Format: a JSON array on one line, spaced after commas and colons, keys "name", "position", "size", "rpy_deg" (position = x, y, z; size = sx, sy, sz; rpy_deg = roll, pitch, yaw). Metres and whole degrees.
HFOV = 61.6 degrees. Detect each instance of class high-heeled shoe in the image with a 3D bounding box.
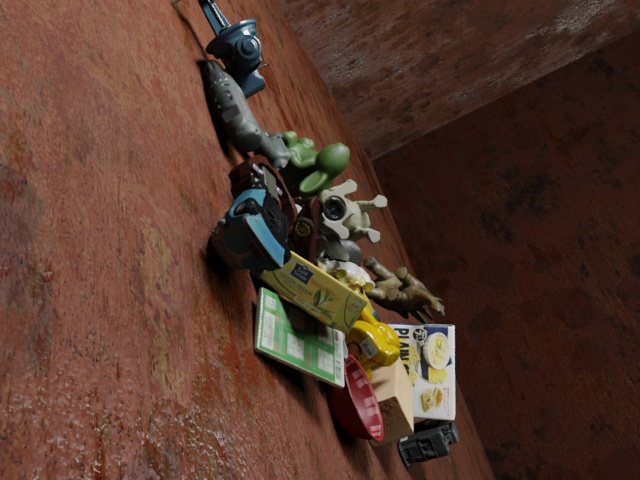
[{"name": "high-heeled shoe", "position": [0.046, 0.007, 1.496], "size": [0.145, 0.086, 0.248], "rpy_deg": [167, -83, -71]}]

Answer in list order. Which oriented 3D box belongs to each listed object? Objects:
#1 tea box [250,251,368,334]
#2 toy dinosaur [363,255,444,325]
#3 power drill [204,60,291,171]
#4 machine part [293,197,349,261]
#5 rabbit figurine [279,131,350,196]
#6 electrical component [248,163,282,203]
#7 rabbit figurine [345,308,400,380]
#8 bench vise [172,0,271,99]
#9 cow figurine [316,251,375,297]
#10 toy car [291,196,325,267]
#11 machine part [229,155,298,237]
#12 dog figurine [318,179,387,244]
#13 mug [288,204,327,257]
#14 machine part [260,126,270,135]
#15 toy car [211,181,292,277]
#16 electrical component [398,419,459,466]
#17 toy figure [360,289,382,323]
[{"name": "tea box", "position": [-0.017, 0.076, 0.869], "size": [0.170, 0.068, 0.098], "rpy_deg": [30, -3, 26]}, {"name": "toy dinosaur", "position": [0.184, 0.135, 1.379], "size": [0.198, 0.105, 0.472], "rpy_deg": [37, -8, -24]}, {"name": "power drill", "position": [-0.147, -0.243, 1.103], "size": [0.232, 0.086, 0.207], "rpy_deg": [64, 6, 36]}, {"name": "machine part", "position": [-0.003, -0.004, 1.238], "size": [0.243, 0.079, 0.079], "rpy_deg": [55, 16, -32]}, {"name": "rabbit figurine", "position": [-0.018, -0.170, 1.208], "size": [0.121, 0.170, 0.159], "rpy_deg": [28, 66, -59]}, {"name": "electrical component", "position": [-0.093, -0.092, 0.937], "size": [0.094, 0.021, 0.063], "rpy_deg": [44, 26, -49]}, {"name": "rabbit figurine", "position": [0.104, 0.219, 1.161], "size": [0.162, 0.122, 0.173], "rpy_deg": [47, 25, 27]}, {"name": "bench vise", "position": [-0.194, -0.425, 1.136], "size": [0.240, 0.129, 0.224], "rpy_deg": [58, -3, -10]}, {"name": "cow figurine", "position": [0.034, 0.068, 1.185], "size": [0.167, 0.068, 0.098], "rpy_deg": [26, 23, -26]}, {"name": "toy car", "position": [-0.029, 0.010, 0.988], "size": [0.089, 0.053, 0.201], "rpy_deg": [-62, 162, -50]}, {"name": "machine part", "position": [-0.104, -0.076, 1.018], "size": [0.179, 0.056, 0.179], "rpy_deg": [57, 17, -29]}, {"name": "dog figurine", "position": [0.036, -0.048, 1.156], "size": [0.172, 0.121, 0.190], "rpy_deg": [26, -12, -15]}, {"name": "mug", "position": [-0.036, -0.018, 1.125], "size": [0.109, 0.081, 0.107], "rpy_deg": [23, 35, -59]}, {"name": "machine part", "position": [-0.112, -0.210, 1.280], "size": [0.138, 0.039, 0.084], "rpy_deg": [47, 14, -48]}, {"name": "toy car", "position": [-0.107, -0.012, 0.783], "size": [0.109, 0.103, 0.162], "rpy_deg": [57, 12, -26]}, {"name": "electrical component", "position": [0.254, 0.463, 1.253], "size": [0.058, 0.134, 0.115], "rpy_deg": [67, 14, 1]}, {"name": "toy figure", "position": [0.093, 0.178, 1.273], "size": [0.089, 0.082, 0.180], "rpy_deg": [-54, 120, -78]}]
